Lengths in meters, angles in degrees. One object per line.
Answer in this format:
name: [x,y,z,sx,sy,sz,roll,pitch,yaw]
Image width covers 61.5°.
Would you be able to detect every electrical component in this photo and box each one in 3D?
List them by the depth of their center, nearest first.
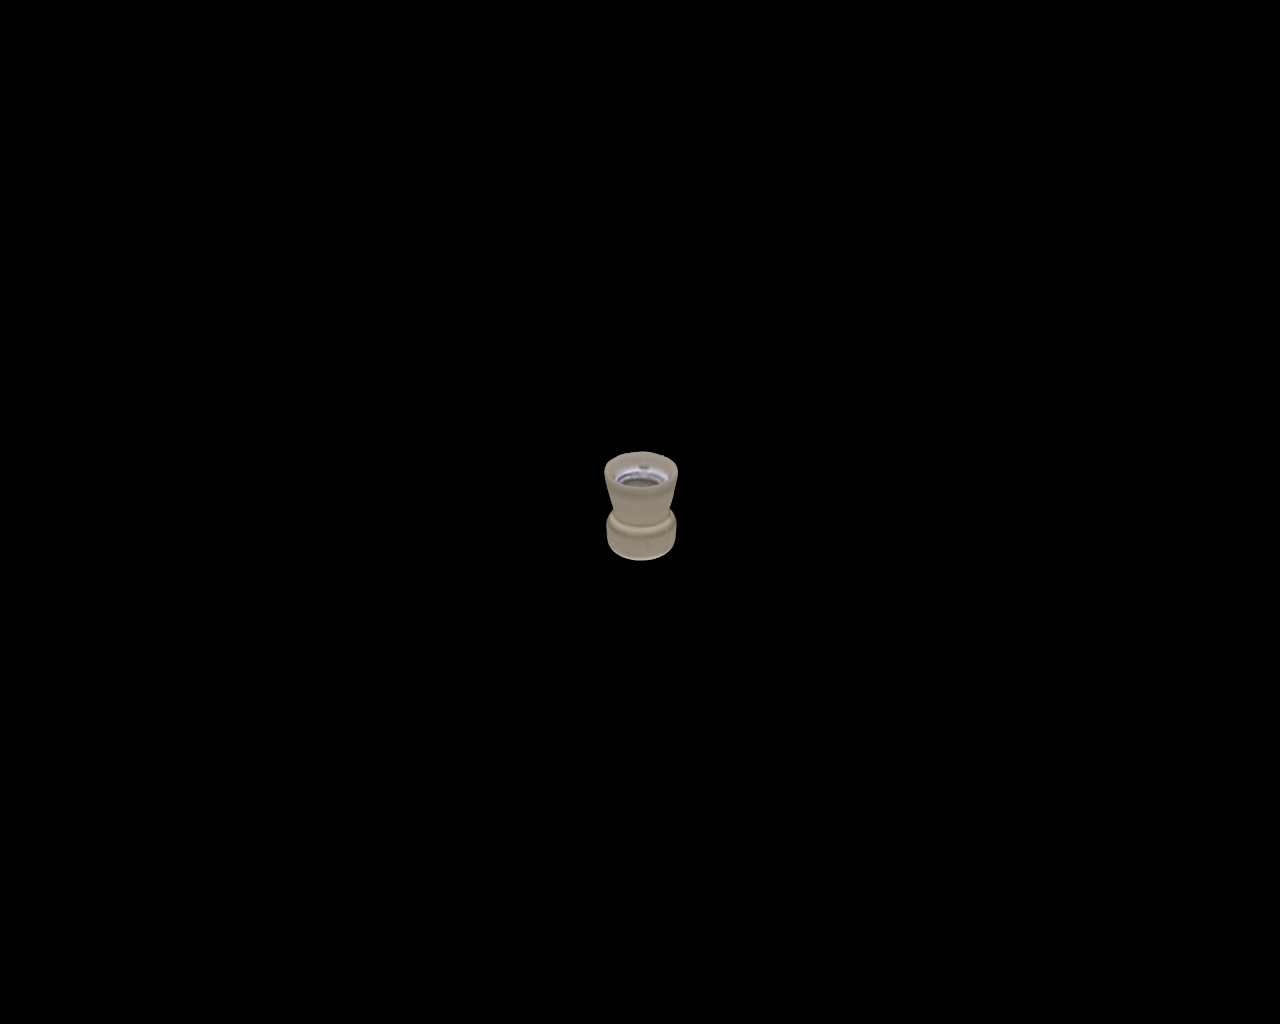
electrical component: [0.001,-0.003,0.650,0.045,0.055,0.045,0,32,0]
